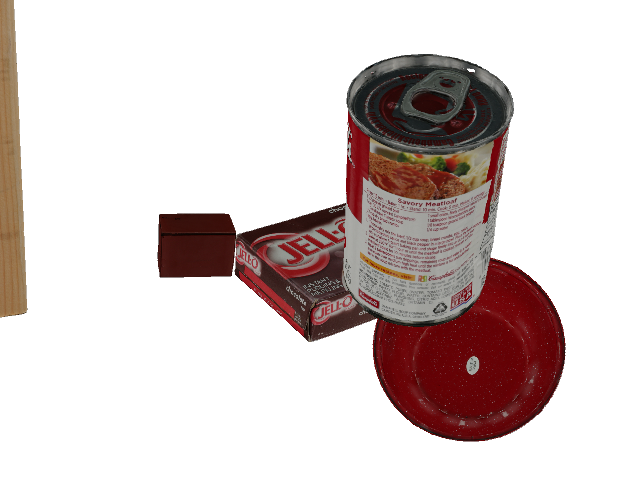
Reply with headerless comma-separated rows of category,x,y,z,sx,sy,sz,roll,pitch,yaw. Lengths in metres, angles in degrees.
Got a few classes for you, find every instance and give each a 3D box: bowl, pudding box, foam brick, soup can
bowl,0.122,0.095,0.876,0.162,0.162,0.055,0,7,6
pudding box,0.012,0.017,0.719,0.113,0.039,0.090,-15,38,-34
foam brick,-0.131,0.004,1.121,0.078,0.051,0.053,0,24,-11
soup can,0.044,-0.020,0.467,0.068,0.102,0.068,0,42,0

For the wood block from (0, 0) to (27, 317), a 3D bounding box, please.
wood block,-0.223,-0.062,0.600,0.090,0.206,0.090,-8,26,-27
